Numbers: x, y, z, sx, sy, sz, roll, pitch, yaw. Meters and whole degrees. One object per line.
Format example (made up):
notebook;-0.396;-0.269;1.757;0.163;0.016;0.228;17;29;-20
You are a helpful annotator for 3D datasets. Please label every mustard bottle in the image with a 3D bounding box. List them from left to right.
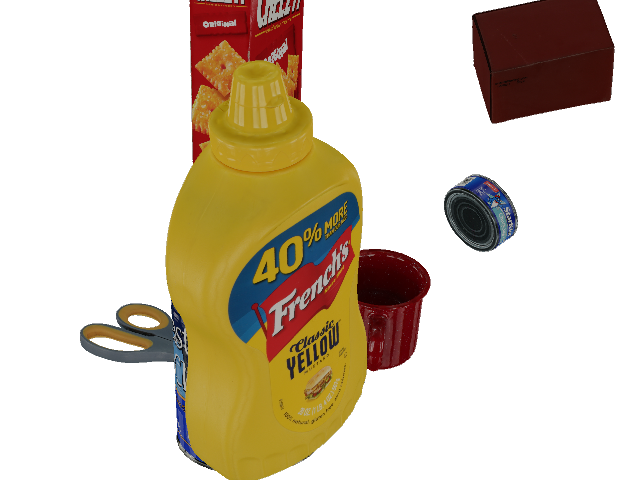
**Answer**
mustard bottle;-0.021;0.011;0.459;0.058;0.192;0.096;30;48;35

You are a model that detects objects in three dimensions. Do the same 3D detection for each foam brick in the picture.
foam brick;0.139;-0.115;0.670;0.078;0.051;0.053;-11;-33;3

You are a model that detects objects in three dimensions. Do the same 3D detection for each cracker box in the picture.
cracker box;-0.069;-0.172;1.066;0.072;0.214;0.164;8;22;14

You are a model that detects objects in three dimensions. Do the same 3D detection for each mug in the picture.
mug;0.053;0.074;0.995;0.093;0.081;0.117;3;34;0

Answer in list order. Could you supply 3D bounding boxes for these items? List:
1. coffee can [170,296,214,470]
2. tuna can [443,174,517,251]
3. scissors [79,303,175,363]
coffee can;-0.049;0.070;0.720;0.103;0.140;0.103;0;21;0
tuna can;0.182;-0.030;1.221;0.033;0.086;0.086;-34;17;-27
scissors;-0.116;0.096;0.972;0.202;0.016;0.096;10;28;4
